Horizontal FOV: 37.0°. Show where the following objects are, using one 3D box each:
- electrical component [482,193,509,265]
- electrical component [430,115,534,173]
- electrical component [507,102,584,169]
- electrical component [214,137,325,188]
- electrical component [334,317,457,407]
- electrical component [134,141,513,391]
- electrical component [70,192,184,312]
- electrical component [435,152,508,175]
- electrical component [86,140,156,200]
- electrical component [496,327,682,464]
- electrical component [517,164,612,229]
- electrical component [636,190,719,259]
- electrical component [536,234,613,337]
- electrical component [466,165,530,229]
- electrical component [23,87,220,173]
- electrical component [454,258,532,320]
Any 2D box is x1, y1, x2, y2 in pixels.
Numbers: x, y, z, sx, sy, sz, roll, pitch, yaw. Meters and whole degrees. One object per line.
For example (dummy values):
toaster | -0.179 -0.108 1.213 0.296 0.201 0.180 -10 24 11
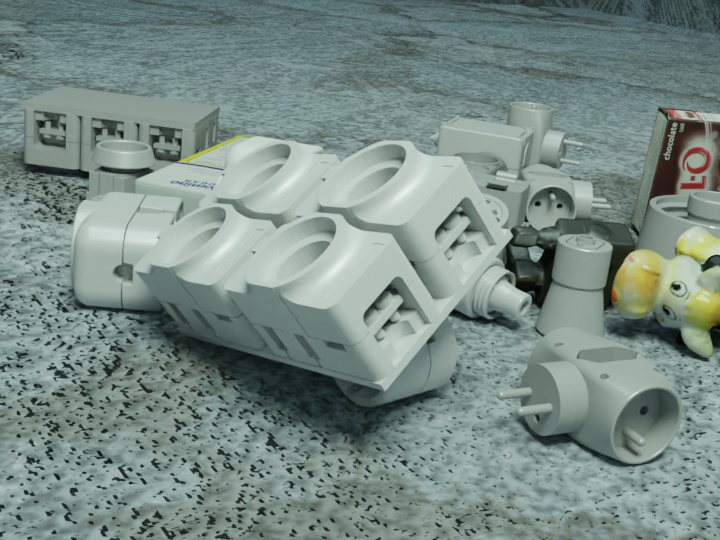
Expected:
electrical component | 0.078 -0.021 0.766 0.055 0.047 0.055 -4 36 3
electrical component | 0.113 -0.111 1.039 0.096 0.061 0.062 12 19 17
electrical component | 0.182 -0.122 1.070 0.079 0.077 0.044 14 21 21
electrical component | -0.062 -0.038 0.717 0.059 0.095 0.054 11 19 14
electrical component | 0.016 0.043 0.572 0.047 0.055 0.055 -16 28 -39
electrical component | -0.029 -0.011 0.565 0.186 0.060 0.105 8 50 51
electrical component | -0.148 -0.014 0.682 0.059 0.053 0.095 5 19 -3
electrical component | 0.086 -0.084 0.978 0.079 0.044 0.077 14 20 22
electrical component | -0.183 -0.069 0.830 0.048 0.055 0.066 13 20 20
electrical component | 0.109 0.065 0.553 0.079 0.043 0.077 -3 21 -24
electrical component | 0.180 -0.061 0.943 0.079 0.043 0.077 5 19 -1
electrical component | 0.277 -0.029 0.855 0.108 0.060 0.108 6 19 -2
electrical component | 0.139 0.010 0.688 0.044 0.065 0.044 6 19 -2
electrical component | 0.068 -0.049 0.841 0.121 0.063 0.079 12 20 16
electrical component | -0.209 -0.116 0.951 0.150 0.061 0.089 8 19 4
electrical component | 0.081 0.012 0.700 0.062 0.048 0.048 28 27 32
